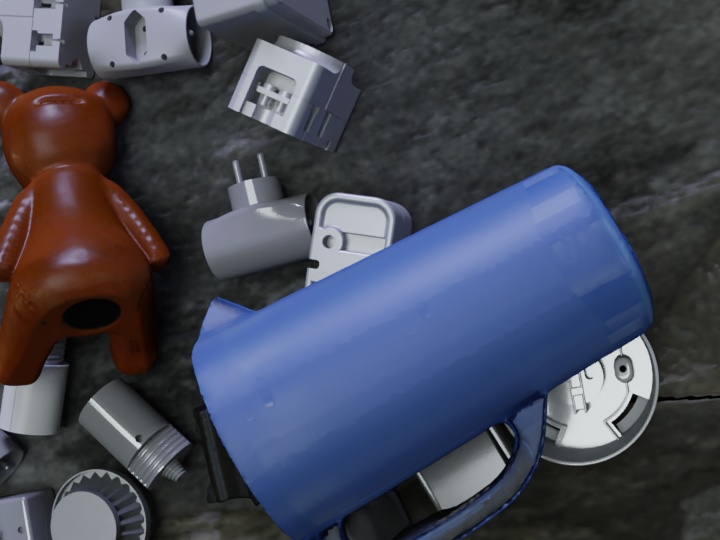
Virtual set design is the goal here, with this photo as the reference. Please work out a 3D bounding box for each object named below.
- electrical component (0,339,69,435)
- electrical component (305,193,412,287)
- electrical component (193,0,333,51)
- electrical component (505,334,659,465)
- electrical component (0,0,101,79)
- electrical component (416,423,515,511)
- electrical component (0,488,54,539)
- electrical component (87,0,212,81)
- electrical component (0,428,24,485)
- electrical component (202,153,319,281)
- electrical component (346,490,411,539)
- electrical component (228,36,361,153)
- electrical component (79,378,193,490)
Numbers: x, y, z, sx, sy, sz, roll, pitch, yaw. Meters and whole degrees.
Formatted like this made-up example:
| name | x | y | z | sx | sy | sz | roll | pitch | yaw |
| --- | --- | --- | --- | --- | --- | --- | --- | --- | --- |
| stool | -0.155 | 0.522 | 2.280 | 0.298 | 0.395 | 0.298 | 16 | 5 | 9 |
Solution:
| name | x | y | z | sx | sy | sz | roll | pitch | yaw |
| --- | --- | --- | --- | --- | --- | --- | --- | --- | --- |
| electrical component | -0.236 | 0.076 | 0.787 | 0.043 | 0.043 | 0.081 | 9 | 92 | 16 |
| electrical component | 0.000 | 0.000 | 0.710 | 0.054 | 0.059 | 0.095 | 9 | 91 | 16 |
| electrical component | -0.069 | -0.206 | 0.709 | 0.056 | 0.109 | 0.108 | -12 | 86 | 19 |
| electrical component | 0.134 | 0.067 | 0.666 | 0.099 | 0.064 | 0.099 | 0 | 89 | 16 |
| electrical component | -0.228 | -0.189 | 0.785 | 0.056 | 0.050 | 0.089 | 6 | 91 | 16 |
| electrical component | 0.061 | 0.106 | 0.689 | 0.062 | 0.061 | 0.096 | -34 | 80 | 13 |
| electrical component | -0.275 | 0.193 | 0.779 | 0.083 | 0.076 | 0.047 | -12 | 86 | 16 |
| electrical component | -0.151 | -0.179 | 0.766 | 0.077 | 0.043 | 0.079 | -4 | 88 | 17 |
| electrical component | -0.305 | 0.139 | 0.805 | 0.077 | 0.044 | 0.079 | 39 | 100 | 14 |
| electrical component | -0.068 | -0.040 | 0.738 | 0.077 | 0.044 | 0.079 | -15 | 85 | 16 |
| electrical component | -0.002 | 0.175 | 0.689 | 0.054 | 0.095 | 0.059 | -27 | 82 | 14 |
| electrical component | -0.039 | -0.117 | 0.708 | 0.050 | 0.089 | 0.055 | 26 | 96 | 15 |
| electrical component | -0.155 | 0.119 | 0.762 | 0.081 | 0.043 | 0.043 | 40 | 100 | 13 |
